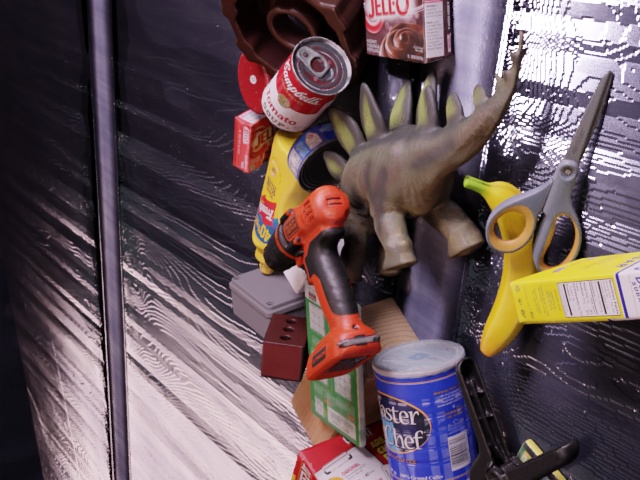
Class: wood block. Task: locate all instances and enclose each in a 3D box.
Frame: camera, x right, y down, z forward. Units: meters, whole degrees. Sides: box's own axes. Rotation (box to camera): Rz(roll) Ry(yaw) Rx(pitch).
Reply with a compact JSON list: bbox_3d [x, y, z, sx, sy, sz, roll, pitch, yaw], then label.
[{"bbox_3d":[0.043,0.174,1.320,0.091,0.090,0.206,60,149,26],"label":"wood block"}]

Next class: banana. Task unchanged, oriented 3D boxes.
[{"bbox_3d":[0.181,0.023,1.030,0.037,0.070,0.198,-72,-25,-64],"label":"banana"}]

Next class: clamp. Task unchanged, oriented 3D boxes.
[{"bbox_3d":[0.199,0.241,1.098,0.165,0.036,0.210,32,134,50],"label":"clamp"}]

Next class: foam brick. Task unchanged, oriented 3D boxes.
[{"bbox_3d":[-0.040,0.132,1.313,0.078,0.053,0.051,-73,-11,-66],"label":"foam brick"}]

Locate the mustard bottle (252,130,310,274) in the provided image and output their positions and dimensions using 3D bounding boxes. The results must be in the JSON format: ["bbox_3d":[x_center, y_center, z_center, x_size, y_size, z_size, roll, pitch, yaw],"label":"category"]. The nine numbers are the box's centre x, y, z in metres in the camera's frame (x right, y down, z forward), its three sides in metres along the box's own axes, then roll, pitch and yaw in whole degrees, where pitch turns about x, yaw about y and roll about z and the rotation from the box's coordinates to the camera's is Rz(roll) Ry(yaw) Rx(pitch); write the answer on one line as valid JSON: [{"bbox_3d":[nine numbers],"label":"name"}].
[{"bbox_3d":[-0.048,-0.039,1.373,0.096,0.058,0.192,-123,41,-50],"label":"mustard bottle"}]

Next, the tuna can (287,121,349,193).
[{"bbox_3d":[0.005,-0.098,1.256,0.034,0.086,0.086,57,147,32],"label":"tuna can"}]

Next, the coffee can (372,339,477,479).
[{"bbox_3d":[0.118,0.193,1.183,0.103,0.102,0.140,12,115,59],"label":"coffee can"}]

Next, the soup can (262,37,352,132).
[{"bbox_3d":[-0.017,-0.167,1.158,0.102,0.068,0.068,-40,69,61],"label":"soup can"}]

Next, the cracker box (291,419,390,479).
[{"bbox_3d":[0.089,0.318,1.234,0.214,0.163,0.072,52,143,34],"label":"cracker box"}]

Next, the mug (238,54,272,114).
[{"bbox_3d":[-0.043,-0.189,1.299,0.117,0.081,0.093,66,150,15],"label":"mug"}]

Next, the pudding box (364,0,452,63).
[{"bbox_3d":[0.088,-0.232,1.090,0.114,0.039,0.090,23,123,55],"label":"pudding box"}]

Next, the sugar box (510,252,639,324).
[{"bbox_3d":[0.249,0.037,0.884,0.177,0.093,0.048,-17,90,61],"label":"sugar box"}]

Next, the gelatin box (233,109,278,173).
[{"bbox_3d":[-0.073,-0.137,1.370,0.030,0.089,0.073,27,131,25],"label":"gelatin box"}]

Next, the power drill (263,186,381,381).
[{"bbox_3d":[-0.004,0.054,1.167,0.185,0.057,0.188,-46,57,60],"label":"power drill"}]

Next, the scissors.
[{"bbox_3d":[0.200,-0.058,0.951,0.016,0.096,0.202,-68,-20,-59],"label":"scissors"}]
